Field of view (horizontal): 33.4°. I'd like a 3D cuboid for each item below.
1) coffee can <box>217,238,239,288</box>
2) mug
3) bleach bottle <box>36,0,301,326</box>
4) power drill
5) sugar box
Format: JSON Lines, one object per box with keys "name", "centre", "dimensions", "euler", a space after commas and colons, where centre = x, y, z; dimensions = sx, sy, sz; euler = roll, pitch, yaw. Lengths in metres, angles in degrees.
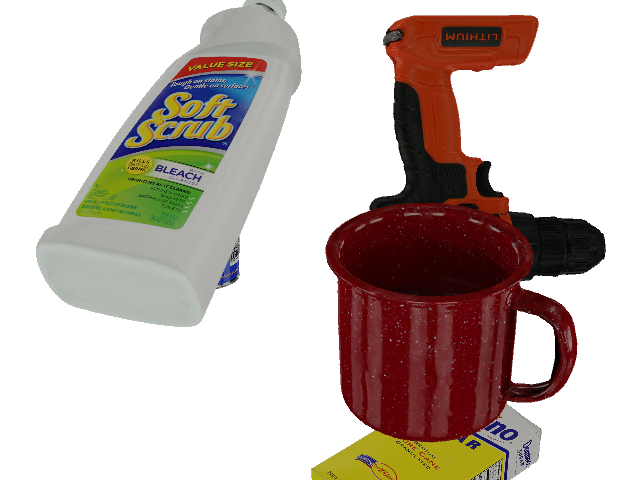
{"name": "coffee can", "centre": [-0.134, -0.030, 1.111], "dimensions": [0.103, 0.140, 0.103], "euler": [2, 18, -1]}
{"name": "mug", "centre": [0.060, 0.041, 0.492], "dimensions": [0.117, 0.081, 0.093], "euler": [12, 31, 23]}
{"name": "bleach bottle", "centre": [-0.079, -0.068, 0.671], "dimensions": [0.103, 0.250, 0.068], "euler": [10, -37, 13]}
{"name": "power drill", "centre": [0.114, -0.063, 0.753], "dimensions": [0.184, 0.188, 0.057], "euler": [0, 3, -8]}
{"name": "sugar box", "centre": [0.089, 0.185, 0.883], "dimensions": [0.176, 0.048, 0.093], "euler": [-28, 42, -28]}
